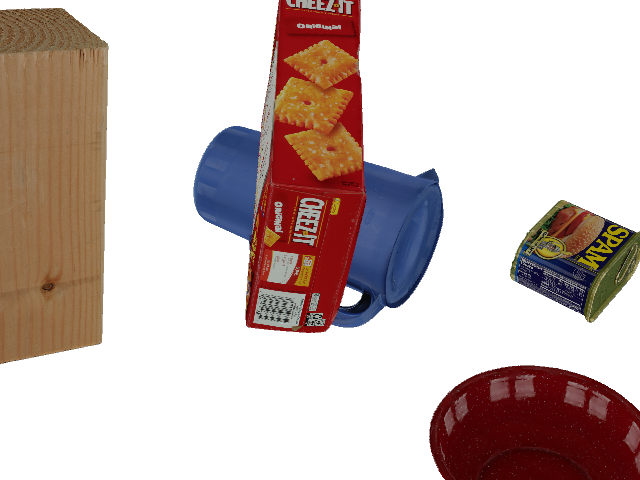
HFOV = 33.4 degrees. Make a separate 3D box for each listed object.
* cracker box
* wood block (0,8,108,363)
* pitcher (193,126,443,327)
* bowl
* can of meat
[{"bbox_3d":[-0.010,-0.062,0.808,0.072,0.213,0.164,6,-41,-5],"label":"cracker box"},{"bbox_3d":[-0.194,-0.035,0.681,0.090,0.206,0.090,-9,31,-30],"label":"wood block"},{"bbox_3d":[-0.009,-0.024,1.085,0.243,0.145,0.149,21,26,22],"label":"pitcher"},{"bbox_3d":[0.158,0.162,0.768,0.162,0.055,0.162,-1,35,0],"label":"bowl"},{"bbox_3d":[0.235,0.016,0.976,0.084,0.057,0.101,28,47,28],"label":"can of meat"}]
